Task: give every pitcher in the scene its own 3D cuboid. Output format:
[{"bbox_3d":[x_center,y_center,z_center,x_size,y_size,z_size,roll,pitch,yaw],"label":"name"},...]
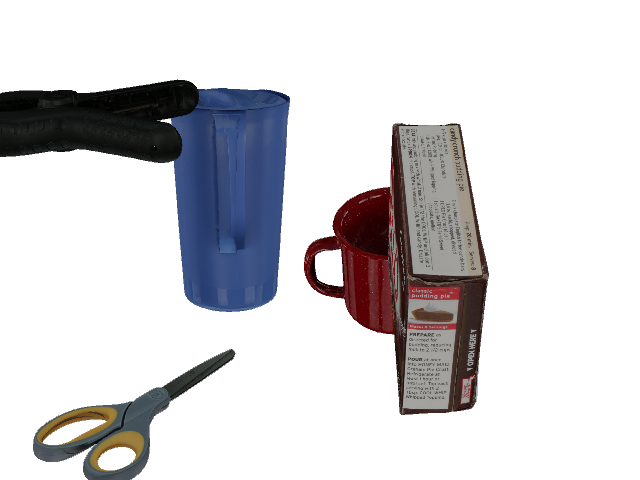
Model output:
[{"bbox_3d":[-0.102,-0.045,1.193,0.145,0.243,0.148,16,23,38],"label":"pitcher"}]

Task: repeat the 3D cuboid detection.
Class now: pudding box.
[{"bbox_3d":[0.053,0.012,0.507,0.039,0.090,0.113,-3,41,0],"label":"pudding box"}]

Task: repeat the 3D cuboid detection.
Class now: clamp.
[{"bbox_3d":[-0.161,-0.081,0.701,0.171,0.039,0.120,4,18,7],"label":"clamp"}]

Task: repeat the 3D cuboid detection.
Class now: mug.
[{"bbox_3d":[0.046,0.019,0.821,0.117,0.081,0.093,-6,37,-3],"label":"mug"}]

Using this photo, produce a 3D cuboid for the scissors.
[{"bbox_3d":[-0.127,0.140,0.848,0.201,0.016,0.096,-17,35,-35],"label":"scissors"}]
